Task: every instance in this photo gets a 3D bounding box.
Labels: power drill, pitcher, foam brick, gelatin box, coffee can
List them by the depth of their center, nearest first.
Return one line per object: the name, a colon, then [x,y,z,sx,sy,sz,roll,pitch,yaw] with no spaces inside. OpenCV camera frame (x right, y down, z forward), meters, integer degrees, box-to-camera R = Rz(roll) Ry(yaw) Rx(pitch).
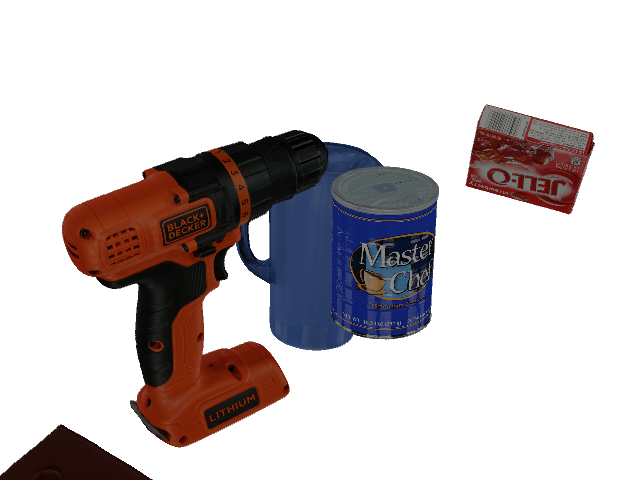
foam brick: [-0.097,0.126,0.450,0.078,0.051,0.052,22,45,29]
power drill: [-0.068,0.030,0.704,0.184,0.188,0.057,-22,33,-26]
gelatin box: [0.164,-0.062,0.841,0.089,0.030,0.073,17,-34,12]
coffee can: [0.061,0.011,1.047,0.103,0.140,0.103,0,26,0]
pitcher: [-0.014,0.007,1.307,0.149,0.243,0.144,16,24,28]
